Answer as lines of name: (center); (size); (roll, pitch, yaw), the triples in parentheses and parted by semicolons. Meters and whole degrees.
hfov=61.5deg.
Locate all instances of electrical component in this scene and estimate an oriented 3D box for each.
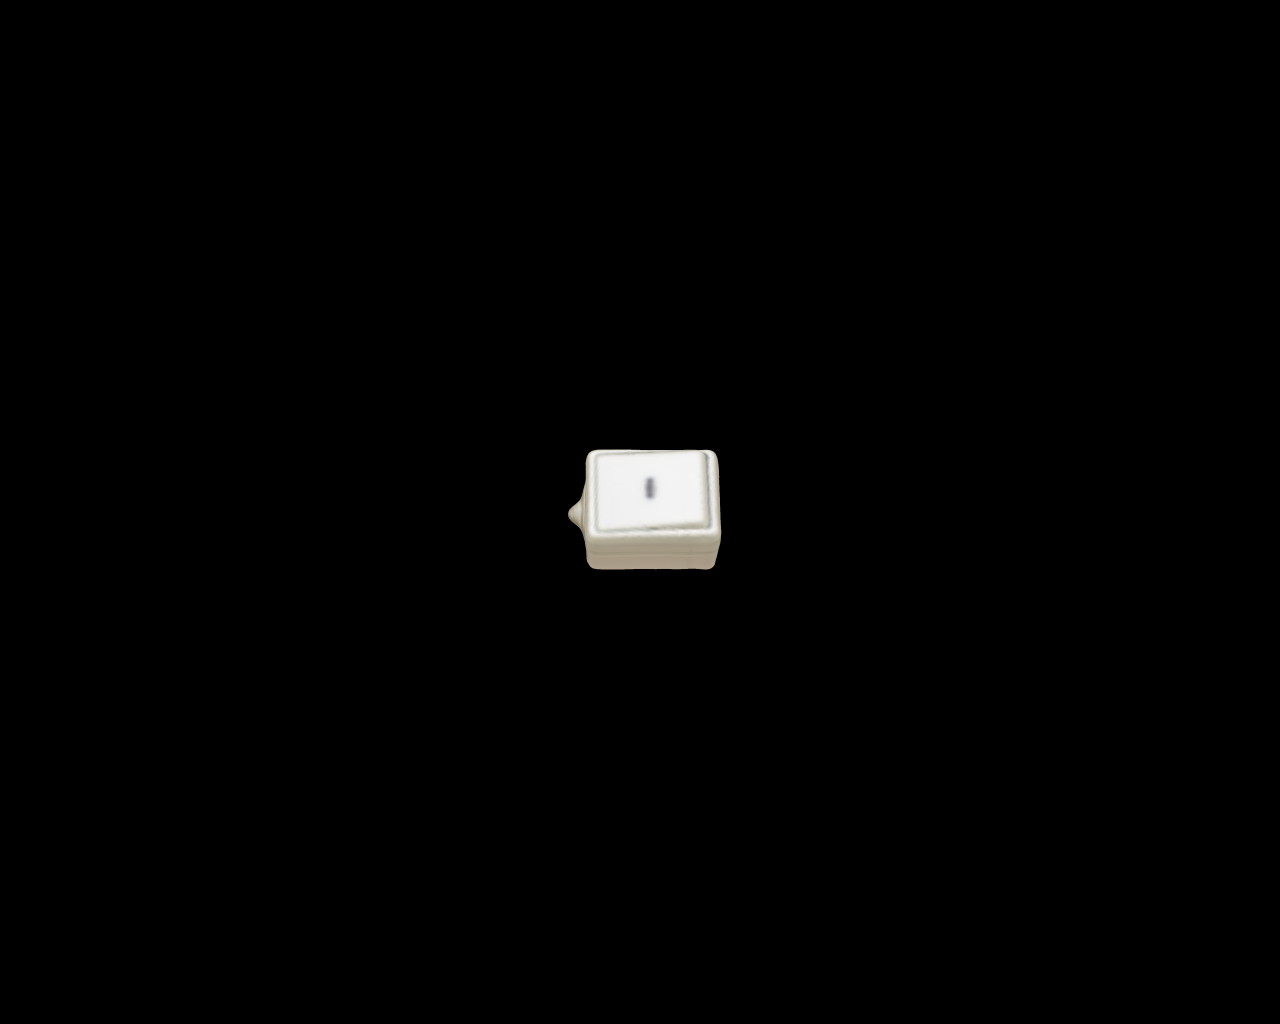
electrical component: (0.001, -0.003, 0.650); (0.096, 0.062, 0.061); (0, -25, 0)
